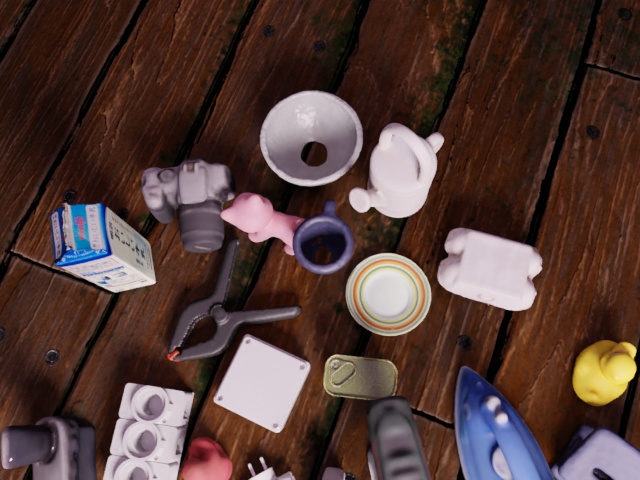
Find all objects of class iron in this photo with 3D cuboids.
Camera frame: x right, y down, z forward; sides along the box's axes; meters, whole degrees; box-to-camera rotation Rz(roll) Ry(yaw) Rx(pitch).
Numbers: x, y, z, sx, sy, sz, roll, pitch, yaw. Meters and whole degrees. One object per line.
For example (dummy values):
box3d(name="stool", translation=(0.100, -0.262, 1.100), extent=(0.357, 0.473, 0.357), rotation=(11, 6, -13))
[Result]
box3d(name="iron", translation=(0.253, 0.291, 0.772), extent=(0.118, 0.141, 0.258), rotation=(-19, 74, -3))

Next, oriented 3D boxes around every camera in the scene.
box3d(name="camera", translation=(-0.208, -0.052, 0.910), extent=(0.143, 0.101, 0.137), rotation=(-7, 74, 0))

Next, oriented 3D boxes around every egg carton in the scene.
box3d(name="egg carton", translation=(0.260, 0.045, 0.880), extent=(0.150, 0.069, 0.107), rotation=(15, 75, 6))

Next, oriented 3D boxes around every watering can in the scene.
box3d(name="watering can", translation=(0.121, -0.104, 0.864), extent=(0.100, 0.194, 0.173), rotation=(25, 76, 10))

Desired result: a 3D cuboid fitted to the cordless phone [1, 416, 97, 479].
box3d(name="cordless phone", translation=(-0.378, 0.313, 0.767), extent=(0.094, 0.185, 0.147), rotation=(-13, 74, -1))

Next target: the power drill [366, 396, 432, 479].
box3d(name="power drill", translation=(0.108, 0.319, 0.734), extent=(0.075, 0.208, 0.229), rotation=(-13, 74, -1))

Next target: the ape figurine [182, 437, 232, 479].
box3d(name="ape figurine", translation=(-0.166, 0.322, 0.804), extent=(0.076, 0.092, 0.078), rotation=(21, 76, 8))

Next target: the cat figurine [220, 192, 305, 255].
box3d(name="cat figurine", translation=(-0.083, -0.034, 0.891), extent=(0.127, 0.118, 0.067), rotation=(15, 75, 7))

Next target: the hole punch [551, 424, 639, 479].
box3d(name="hole punch", translation=(0.392, 0.321, 0.784), extent=(0.108, 0.091, 0.101), rotation=(38, 79, 12))

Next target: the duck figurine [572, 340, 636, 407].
box3d(name="duck figurine", translation=(0.416, 0.190, 0.824), extent=(0.077, 0.086, 0.105), rotation=(35, 78, 11))

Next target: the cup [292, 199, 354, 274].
box3d(name="cup", translation=(0.008, 0.003, 0.889), extent=(0.091, 0.095, 0.118), rotation=(8, 74, 5))

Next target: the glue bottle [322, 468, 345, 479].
box3d(name="glue bottle", translation=(0.012, 0.345, 0.749), extent=(0.037, 0.173, 0.078), rotation=(9, 74, 5))

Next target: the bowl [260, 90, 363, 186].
box3d(name="bowl", translation=(-0.012, -0.156, 0.947), extent=(0.167, 0.075, 0.167), rotation=(-1, 74, 2))
